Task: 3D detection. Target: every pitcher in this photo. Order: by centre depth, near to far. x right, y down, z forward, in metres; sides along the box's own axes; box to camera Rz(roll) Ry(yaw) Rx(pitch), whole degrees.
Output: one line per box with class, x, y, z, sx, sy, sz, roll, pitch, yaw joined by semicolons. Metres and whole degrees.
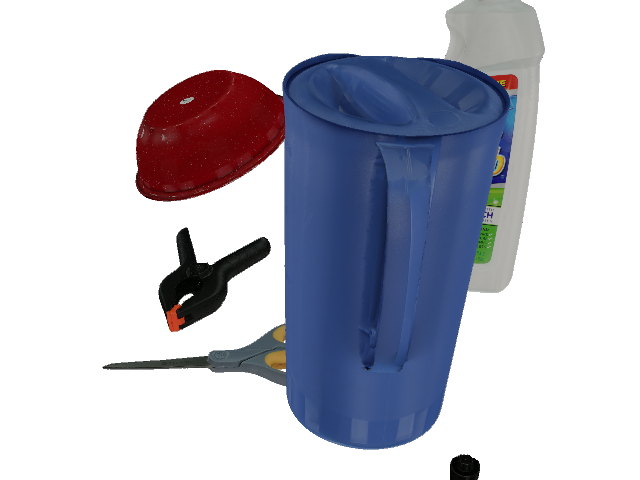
pitcher;0.037;0.015;0.670;0.145;0.243;0.149;26;37;34

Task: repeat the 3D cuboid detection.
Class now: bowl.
bowl;-0.107;-0.106;0.961;0.162;0.055;0.162;-20;33;13

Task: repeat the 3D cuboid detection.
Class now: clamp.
clamp;-0.128;0.042;1.247;0.120;0.039;0.171;-3;39;14

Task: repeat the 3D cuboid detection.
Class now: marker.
marker;0.089;0.184;0.696;0.020;0.121;0.020;1;36;-1

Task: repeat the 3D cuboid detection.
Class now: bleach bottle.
bleach bottle;0.116;-0.087;0.834;0.103;0.251;0.068;9;23;15

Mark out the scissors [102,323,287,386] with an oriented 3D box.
scissors;-0.072;0.092;0.902;0.202;0.016;0.096;5;27;9
